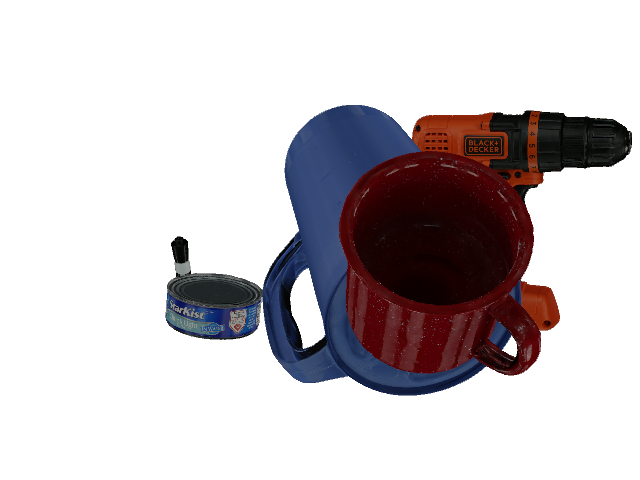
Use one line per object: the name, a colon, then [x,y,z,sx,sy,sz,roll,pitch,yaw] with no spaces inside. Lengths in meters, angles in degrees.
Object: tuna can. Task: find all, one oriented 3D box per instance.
tuna can: [-0.096,0.058,0.955,0.086,0.034,0.086,6,16,-2]

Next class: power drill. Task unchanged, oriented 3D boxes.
power drill: [0.172,-0.019,0.925,0.185,0.188,0.057,3,13,20]

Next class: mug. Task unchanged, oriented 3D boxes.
mug: [0.063,0.023,0.537,0.093,0.117,0.081,-40,-23,-23]

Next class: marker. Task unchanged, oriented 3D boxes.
marker: [-0.153,0.049,1.208,0.020,0.121,0.020,-3,30,1]

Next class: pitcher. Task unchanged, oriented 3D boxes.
pitcher: [0.036,-0.002,0.790,0.149,0.145,0.243,6,27,-17]
